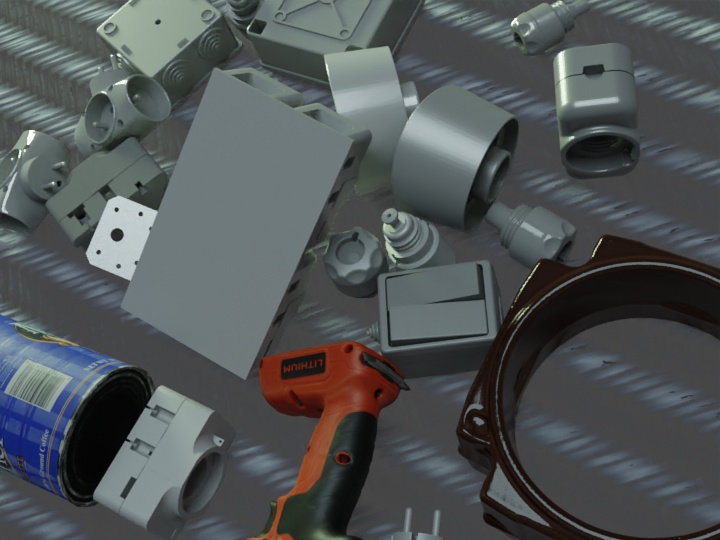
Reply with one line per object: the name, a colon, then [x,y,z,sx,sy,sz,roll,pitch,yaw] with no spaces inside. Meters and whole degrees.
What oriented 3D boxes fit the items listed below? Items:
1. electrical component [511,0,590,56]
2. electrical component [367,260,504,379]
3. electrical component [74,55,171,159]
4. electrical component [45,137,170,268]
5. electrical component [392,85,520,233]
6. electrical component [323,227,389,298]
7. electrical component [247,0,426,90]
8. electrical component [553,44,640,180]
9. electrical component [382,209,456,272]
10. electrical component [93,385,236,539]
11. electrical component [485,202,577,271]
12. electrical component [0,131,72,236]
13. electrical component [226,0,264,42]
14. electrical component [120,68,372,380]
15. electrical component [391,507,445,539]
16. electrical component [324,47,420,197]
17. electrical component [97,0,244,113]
electrical component: [0.151,-0.194,0.845,0.061,0.035,0.035,-29,61,-3]
electrical component: [0.050,0.034,0.742,0.096,0.061,0.061,-8,63,11]
electrical component: [-0.199,-0.137,0.880,0.077,0.044,0.079,-31,68,37]
electrical component: [-0.197,-0.057,0.859,0.089,0.050,0.055,-39,62,-6]
electrical component: [0.071,-0.078,0.771,0.064,0.099,0.099,25,73,18]
electrical component: [0.000,0.000,0.771,0.043,0.062,0.043,-6,63,12]
electrical component: [-0.019,-0.207,0.883,0.109,0.056,0.108,20,71,23]
electrical component: [0.168,-0.107,0.761,0.054,0.095,0.059,-5,63,13]
electrical component: [0.038,-0.018,0.765,0.040,0.078,0.040,-16,53,22]
electrical component: [-0.131,0.136,0.745,0.056,0.050,0.089,21,71,24]
electrical component: [0.119,-0.026,0.763,0.062,0.043,0.043,33,76,24]
electrical component: [-0.263,-0.073,0.878,0.079,0.044,0.077,-5,58,48]
electrical component: [-0.093,-0.221,0.901,0.040,0.078,0.040,-3,80,14]
electrical component: [-0.078,-0.034,0.752,0.105,0.060,0.186,29,110,10]
electrical component: [0.036,0.188,0.677,0.066,0.047,0.076,1,64,15]
electrical component: [0.015,-0.114,0.802,0.060,0.108,0.108,-13,61,2]
electrical component: [-0.164,-0.198,0.922,0.100,0.048,0.100,-44,62,-9]
